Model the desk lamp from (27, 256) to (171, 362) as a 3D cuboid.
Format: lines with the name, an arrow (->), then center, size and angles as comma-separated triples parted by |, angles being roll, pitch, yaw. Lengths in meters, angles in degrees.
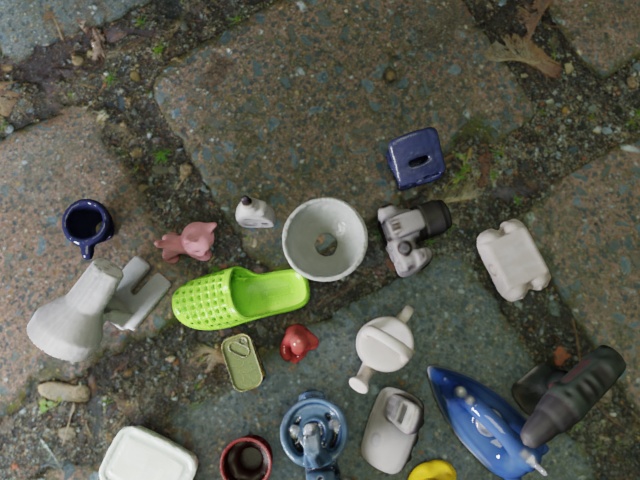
desk lamp -> -0.401, 0.115, 1.047 | 0.118, 0.213, 0.203 | 37, 82, 7

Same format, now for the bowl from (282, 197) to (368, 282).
bowl -> 0.010, 0.004, 1.132 | 0.167, 0.075, 0.167 | 0, 79, 1

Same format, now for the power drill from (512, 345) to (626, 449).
power drill -> 0.418, 0.274, 1.008 | 0.230, 0.208, 0.075 | -38, 81, -6

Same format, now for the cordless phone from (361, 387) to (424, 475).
cordless phone -> 0.135, 0.342, 1.012 | 0.094, 0.185, 0.148 | 18, 80, 4

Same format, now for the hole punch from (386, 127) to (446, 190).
hole punch -> 0.196, -0.163, 1.152 | 0.108, 0.091, 0.101 | -19, 80, -3

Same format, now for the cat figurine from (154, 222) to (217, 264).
cat figurine -> -0.257, 0.002, 1.115 | 0.128, 0.118, 0.067 | -7, 79, 0

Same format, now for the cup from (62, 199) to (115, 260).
cup -> -0.445, -0.014, 1.132 | 0.091, 0.095, 0.118 | -6, 79, 0

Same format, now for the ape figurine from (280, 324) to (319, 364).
ape figurine -> -0.041, 0.196, 1.089 | 0.078, 0.092, 0.076 | -5, 79, 0

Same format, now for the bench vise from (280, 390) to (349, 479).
bench vise -> 0.005, 0.370, 0.991 | 0.121, 0.220, 0.207 | -25, 80, -3

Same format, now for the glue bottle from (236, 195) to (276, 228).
glue bottle -> -0.130, -0.058, 1.096 | 0.078, 0.173, 0.037 | 2, 79, 2

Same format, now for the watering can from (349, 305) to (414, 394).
watering can -> 0.117, 0.196, 1.035 | 0.101, 0.194, 0.173 | 13, 80, 4

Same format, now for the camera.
camera -> 0.193, -0.016, 1.120 | 0.137, 0.101, 0.143 | -20, 80, -3

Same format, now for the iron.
iron -> 0.299, 0.325, 1.035 | 0.258, 0.141, 0.119 | 44, 83, 8

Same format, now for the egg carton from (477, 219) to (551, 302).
egg carton -> 0.377, 0.040, 1.123 | 0.107, 0.069, 0.150 | -25, 80, -4

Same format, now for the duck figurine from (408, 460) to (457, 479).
duck figurine -> 0.206, 0.450, 1.041 | 0.104, 0.086, 0.077 | -35, 81, -5
